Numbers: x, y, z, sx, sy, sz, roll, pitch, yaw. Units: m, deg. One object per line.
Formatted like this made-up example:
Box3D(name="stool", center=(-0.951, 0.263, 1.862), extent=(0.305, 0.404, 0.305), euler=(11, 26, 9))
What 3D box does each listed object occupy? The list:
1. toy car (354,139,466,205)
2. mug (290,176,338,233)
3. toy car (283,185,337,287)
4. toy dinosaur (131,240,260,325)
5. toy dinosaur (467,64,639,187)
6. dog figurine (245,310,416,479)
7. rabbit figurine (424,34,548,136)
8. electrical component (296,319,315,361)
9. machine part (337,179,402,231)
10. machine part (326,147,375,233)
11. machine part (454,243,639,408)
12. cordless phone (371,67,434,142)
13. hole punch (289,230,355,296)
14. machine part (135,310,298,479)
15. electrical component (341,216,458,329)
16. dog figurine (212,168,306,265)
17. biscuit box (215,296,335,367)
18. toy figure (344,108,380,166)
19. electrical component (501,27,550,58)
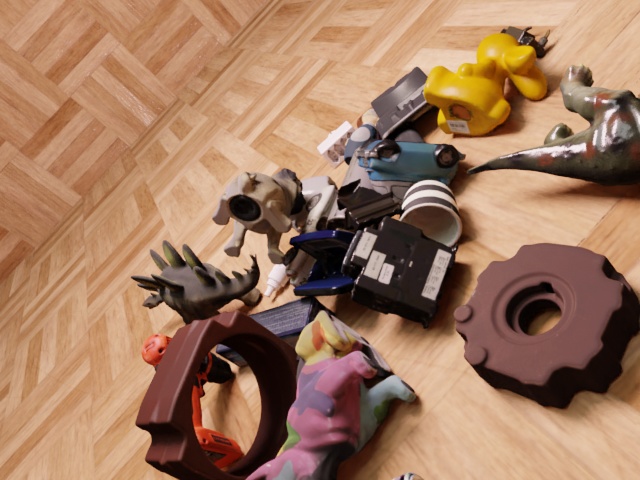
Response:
Box3D(name="toy car", center=(0.135, -0.101, 0.822), extent=(0.109, 0.162, 0.102), euler=(-150, 60, -69))
Box3D(name="mug", center=(-0.018, -0.070, 1.009), extent=(0.107, 0.080, 0.110), euler=(-25, 45, 19))
Box3D(name="toy car", center=(-0.002, -0.003, 0.912), extent=(0.056, 0.073, 0.202), euler=(-14, 44, 44))
Box3D(name="toy dinosaur", center=(-0.213, 0.087, 0.948), extent=(0.472, 0.198, 0.105), euler=(-13, 47, 45))
Box3D(name="toy dinosaur", center=(0.367, -0.132, 0.589), extent=(0.405, 0.131, 0.192), euler=(-38, 31, 25))
Box3D(name="dog figurine", center=(-0.009, 0.216, 0.643), extent=(0.219, 0.108, 0.192), euler=(-49, 34, 0))
Box3D(name="rabbit figurine", center=(0.266, -0.260, 0.841), extent=(0.163, 0.121, 0.173), euler=(9, 60, 48))
Box3D(name="electrical component", center=(-0.003, 0.159, 0.740), extent=(0.021, 0.063, 0.094), euler=(-11, 47, 44))
Box3D(name="machine part", center=(0.061, -0.051, 0.781), extent=(0.084, 0.039, 0.139), euler=(-27, 24, -4))
Box3D(name="machine part", center=(0.072, -0.078, 0.909), extent=(0.079, 0.079, 0.243), euler=(-14, 43, 42))
Box3D(name="machine part", center=(0.230, 0.081, 0.558), extent=(0.179, 0.056, 0.179), euler=(-29, 35, 23))
Box3D(name="cordless phone", center=(0.180, -0.203, 0.939), extent=(0.146, 0.088, 0.184), euler=(-36, 44, 15))
Box3D(name="hole punch", center=(0.026, 0.030, 0.789), extent=(0.142, 0.116, 0.092), euler=(-12, 86, 47))
Box3D(name="machine part", center=(-0.114, 0.209, 0.684), extent=(0.087, 0.200, 0.201), euler=(-21, 40, 39))
Box3D(name="electrical component", center=(0.099, 0.037, 0.698), extent=(0.134, 0.058, 0.115), euler=(23, 61, 10))
Box3D(name="dog figurine", center=(-0.083, -0.080, 0.864), extent=(0.172, 0.121, 0.190), euler=(104, -177, -47))
Box3D(name="biscuit box", center=(-0.073, 0.147, 0.842), extent=(0.203, 0.059, 0.063), euler=(-20, 42, 36))
Box3D(name="toy figure", center=(0.095, -0.209, 1.049), extent=(0.057, 0.064, 0.154), euler=(117, 178, -66))
Box3D(name="electrical component", center=(0.337, -0.325, 0.906), extent=(0.102, 0.045, 0.078), euler=(-123, 50, -61))
